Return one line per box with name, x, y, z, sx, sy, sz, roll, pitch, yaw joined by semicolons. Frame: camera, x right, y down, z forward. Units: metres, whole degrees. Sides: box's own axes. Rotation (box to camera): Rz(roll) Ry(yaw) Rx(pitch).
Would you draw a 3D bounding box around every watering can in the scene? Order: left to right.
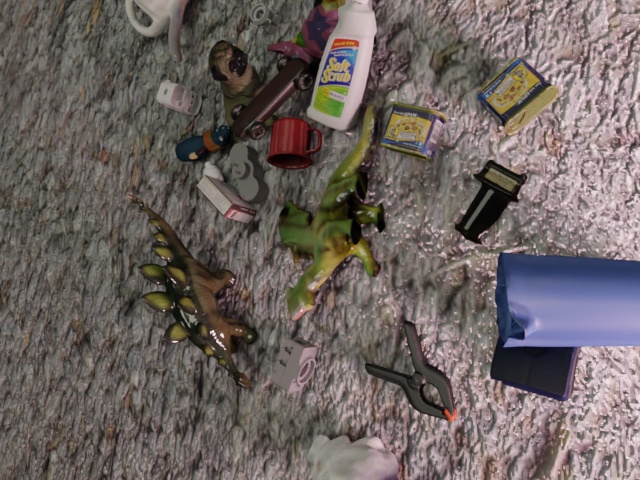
watering can;-0.383;-0.605;1.308;0.222;0.103;0.353;-50;60;13

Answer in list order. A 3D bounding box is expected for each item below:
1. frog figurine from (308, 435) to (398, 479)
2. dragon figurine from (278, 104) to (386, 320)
frog figurine;0.050;0.380;0.867;0.138;0.120;0.162;-35;51;-15
dragon figurine;0.003;-0.050;0.991;0.242;0.121;0.416;-6;69;37
